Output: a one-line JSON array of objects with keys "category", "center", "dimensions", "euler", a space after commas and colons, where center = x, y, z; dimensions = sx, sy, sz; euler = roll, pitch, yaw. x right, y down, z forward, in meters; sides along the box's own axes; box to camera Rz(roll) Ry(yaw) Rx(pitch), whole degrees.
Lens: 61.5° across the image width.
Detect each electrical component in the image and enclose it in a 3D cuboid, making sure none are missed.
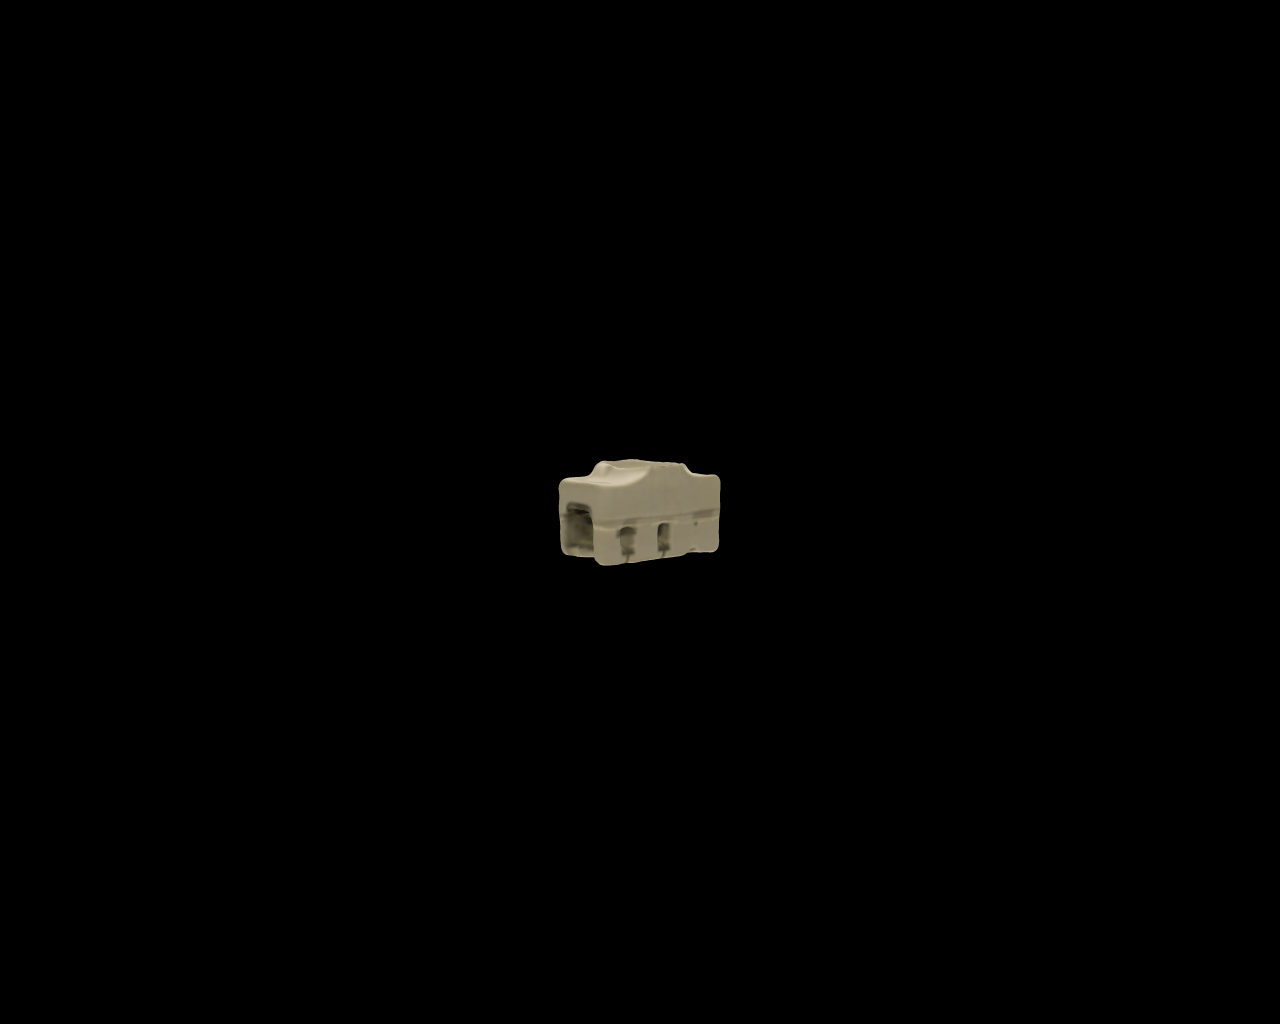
[{"category": "electrical component", "center": [0.001, -0.003, 0.650], "dimensions": [0.090, 0.055, 0.050], "euler": [-6, 9, -36]}]
